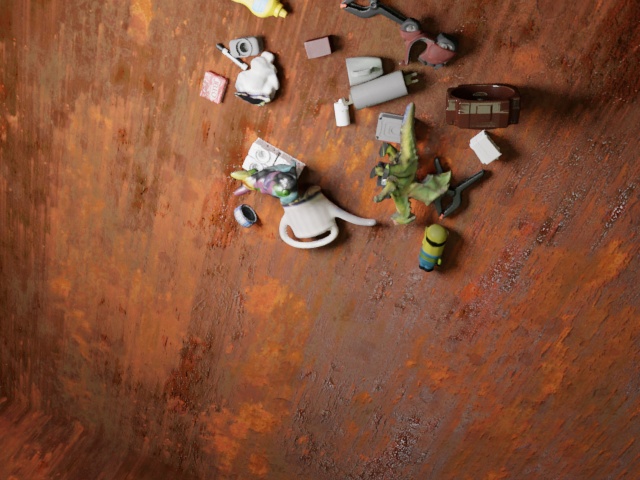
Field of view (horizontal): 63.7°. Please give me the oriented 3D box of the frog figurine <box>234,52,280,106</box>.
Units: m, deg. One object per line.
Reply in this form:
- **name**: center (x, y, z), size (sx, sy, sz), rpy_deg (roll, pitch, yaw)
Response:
- **frog figurine**: center (-0.196, -0.518, 1.649), size (0.137, 0.122, 0.160), rpy_deg (10, 82, 18)

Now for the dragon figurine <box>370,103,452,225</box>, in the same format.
- **dragon figurine**: center (0.302, -0.213, 1.631), size (0.242, 0.125, 0.402), rpy_deg (13, 121, -17)

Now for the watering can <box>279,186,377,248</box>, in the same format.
- **watering can**: center (0.005, -0.090, 1.793), size (0.346, 0.106, 0.221), rpy_deg (-17, 111, 18)
